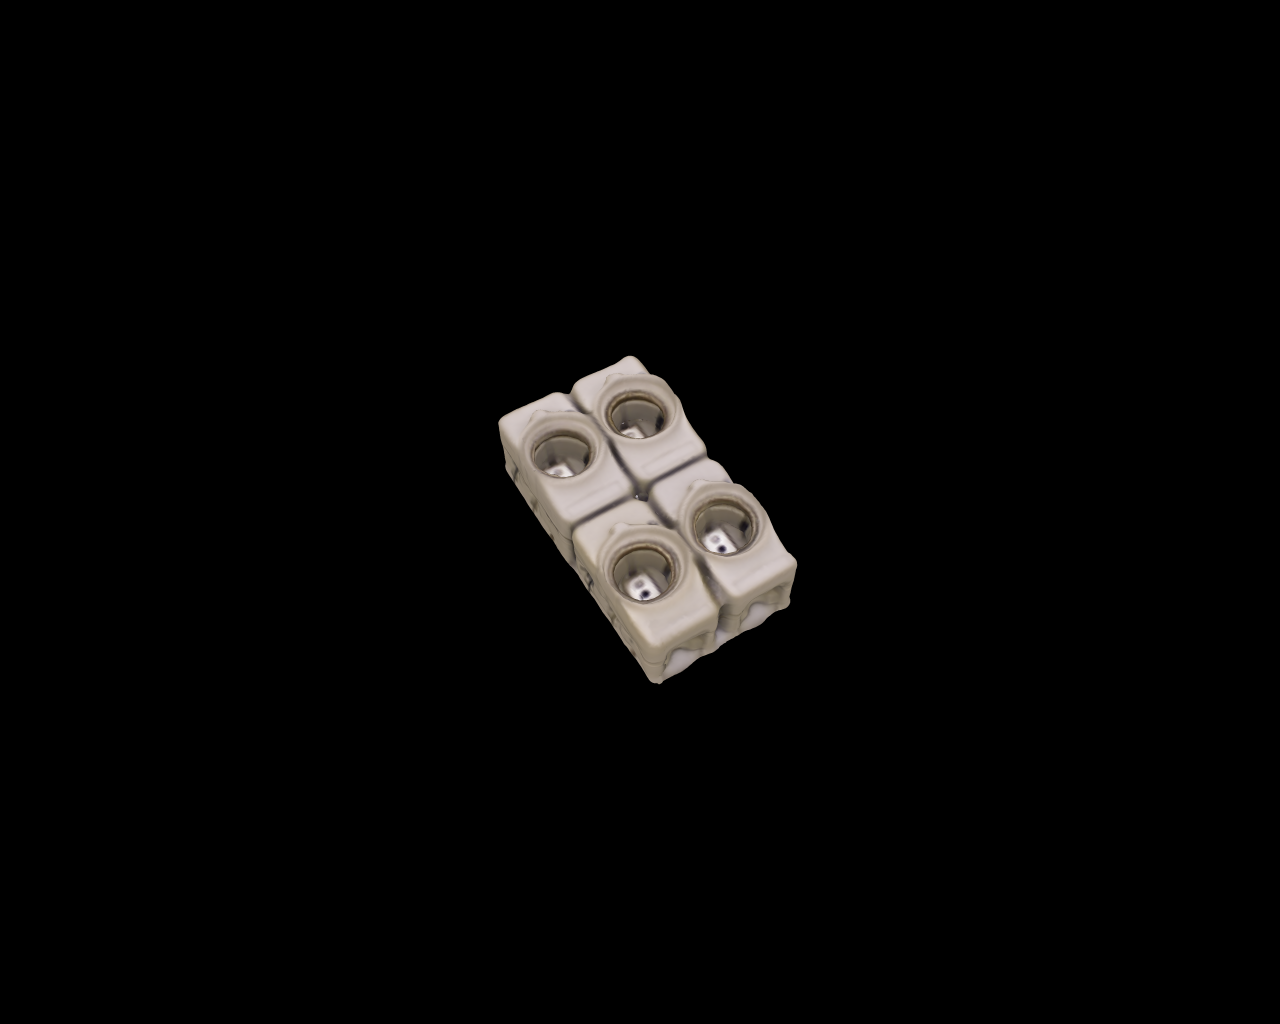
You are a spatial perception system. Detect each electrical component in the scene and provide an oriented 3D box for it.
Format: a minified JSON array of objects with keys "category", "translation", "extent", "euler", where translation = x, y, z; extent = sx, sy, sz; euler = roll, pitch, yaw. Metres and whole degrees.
[{"category":"electrical component","translation":[0.001,-0.003,0.650],"extent":[0.105,0.186,0.060],"euler":[-28,-28,-16]}]
